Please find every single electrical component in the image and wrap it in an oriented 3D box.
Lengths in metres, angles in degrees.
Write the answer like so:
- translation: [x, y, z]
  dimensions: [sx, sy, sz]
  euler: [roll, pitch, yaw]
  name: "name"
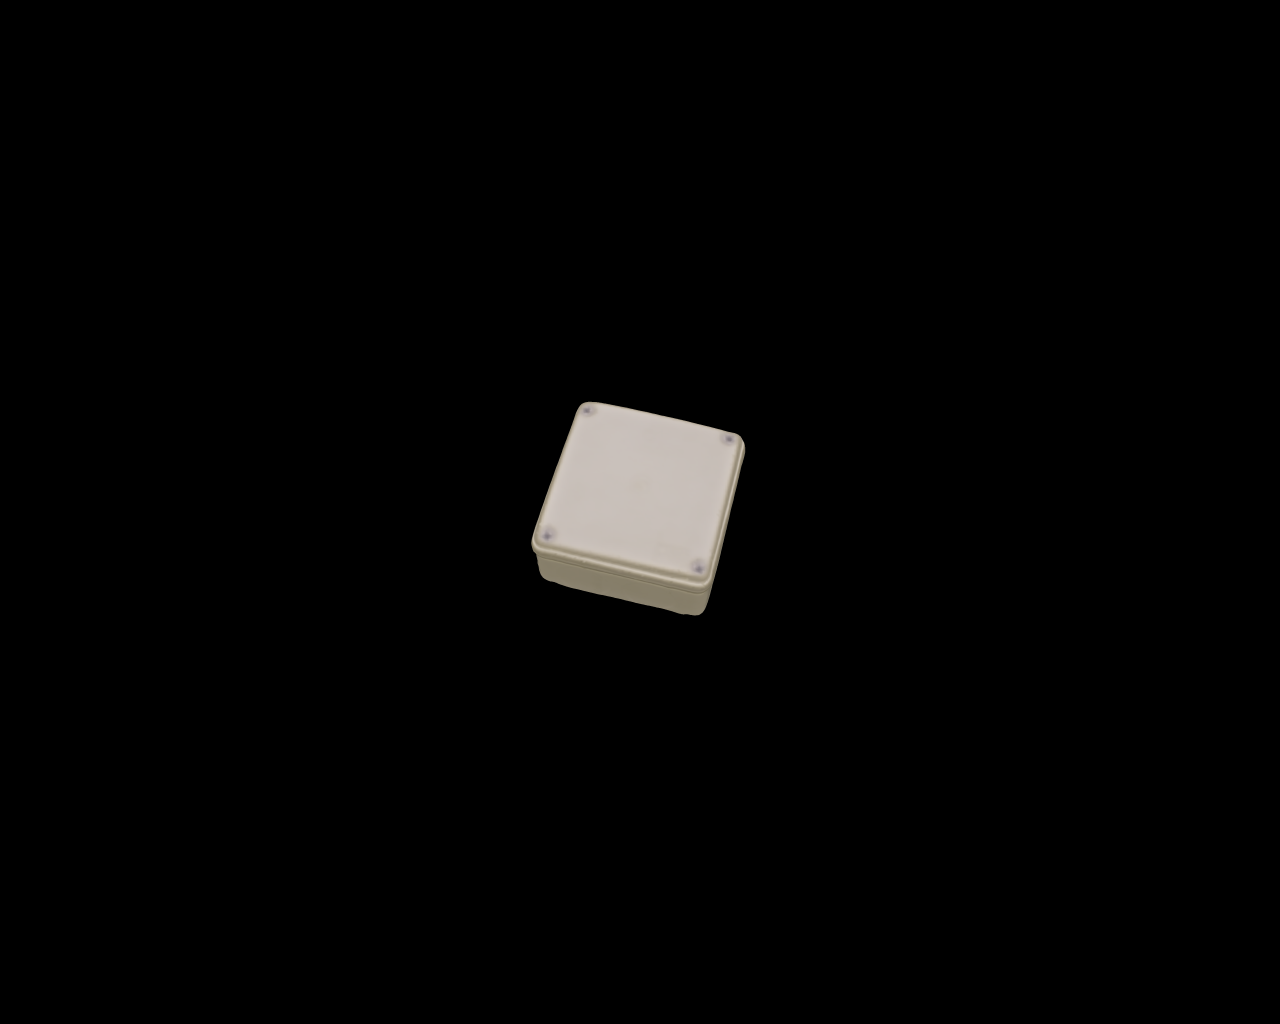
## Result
- translation: [0.001, -0.003, 0.650]
  dimensions: [0.109, 0.109, 0.056]
  euler: [13, -28, 7]
  name: "electrical component"
